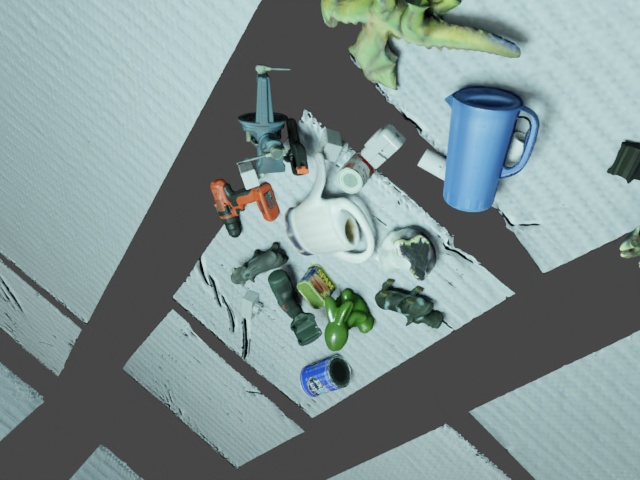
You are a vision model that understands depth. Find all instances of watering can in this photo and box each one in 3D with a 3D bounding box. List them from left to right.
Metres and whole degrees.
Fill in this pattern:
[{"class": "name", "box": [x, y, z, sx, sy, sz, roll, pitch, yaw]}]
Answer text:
[{"class": "watering can", "box": [0.004, -0.066, 1.310, 0.223, 0.106, 0.342, -10, 125, 33]}]

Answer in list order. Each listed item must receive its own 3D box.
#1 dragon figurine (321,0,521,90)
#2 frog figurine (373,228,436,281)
[{"class": "dragon figurine", "box": [0.168, -0.407, 1.039, 0.411, 0.124, 0.238, 37, 148, 4]}, {"class": "frog figurine", "box": [0.213, 0.037, 1.299, 0.137, 0.124, 0.158, 37, 167, -9]}]
